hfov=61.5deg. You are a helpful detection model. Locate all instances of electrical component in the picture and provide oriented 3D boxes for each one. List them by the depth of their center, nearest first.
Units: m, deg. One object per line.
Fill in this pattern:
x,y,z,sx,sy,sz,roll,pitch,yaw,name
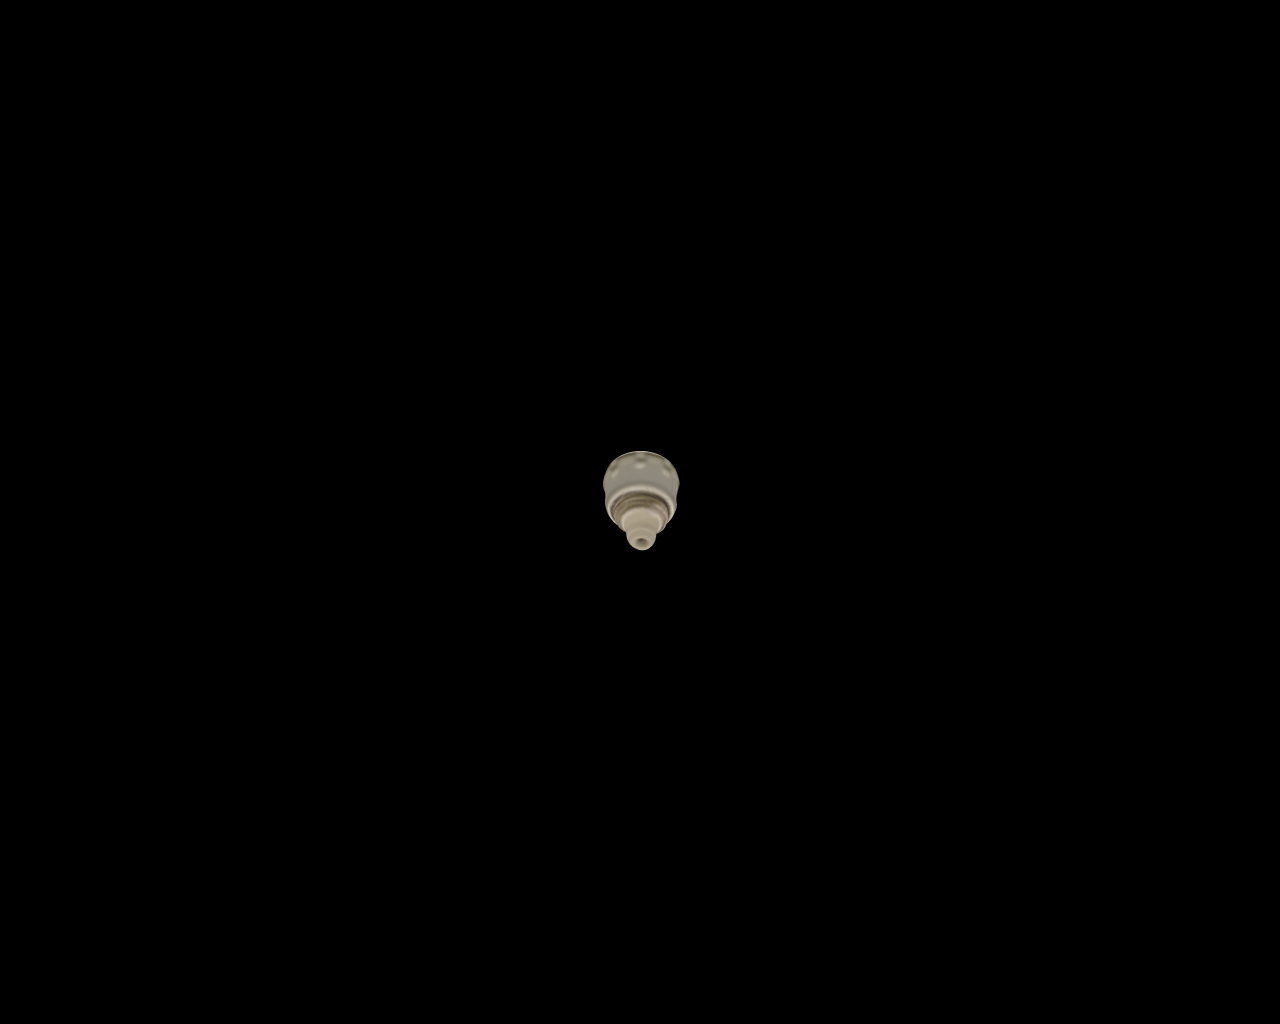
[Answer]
0.001,-0.003,0.650,0.048,0.048,0.062,0,45,0,electrical component
